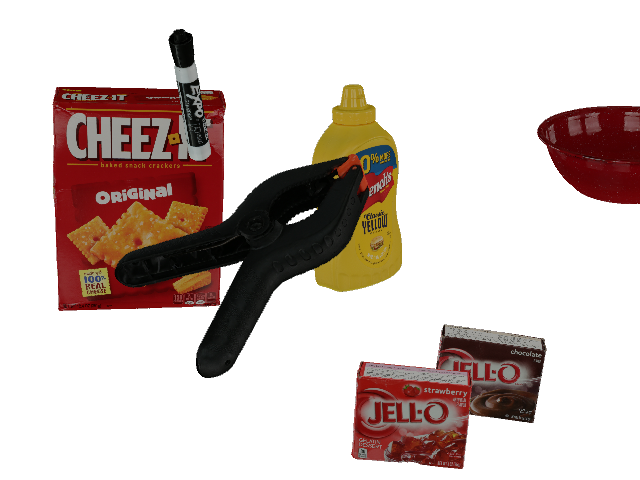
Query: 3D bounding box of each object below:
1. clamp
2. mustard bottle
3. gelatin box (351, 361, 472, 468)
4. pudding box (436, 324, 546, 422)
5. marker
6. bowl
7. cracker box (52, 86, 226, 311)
[{"bbox_3d":[-0.035,0.011,0.660,0.171,0.120,0.039,-32,-38,-6],"label":"clamp"},{"bbox_3d":[0.034,-0.053,1.023,0.096,0.192,0.058,-17,23,-38],"label":"mustard bottle"},{"bbox_3d":[0.071,0.137,0.834,0.089,0.073,0.030,5,19,5],"label":"gelatin box"},{"bbox_3d":[0.182,0.144,1.158,0.113,0.090,0.039,6,23,4],"label":"pudding box"},{"bbox_3d":[-0.104,-0.116,0.853,0.020,0.121,0.020,-2,44,2],"label":"marker"},{"bbox_3d":[0.281,-0.076,0.982,0.162,0.055,0.162,-3,24,1],"label":"bowl"},{"bbox_3d":[-0.178,-0.039,1.055,0.164,0.214,0.072,0,21,-10],"label":"cracker box"}]
